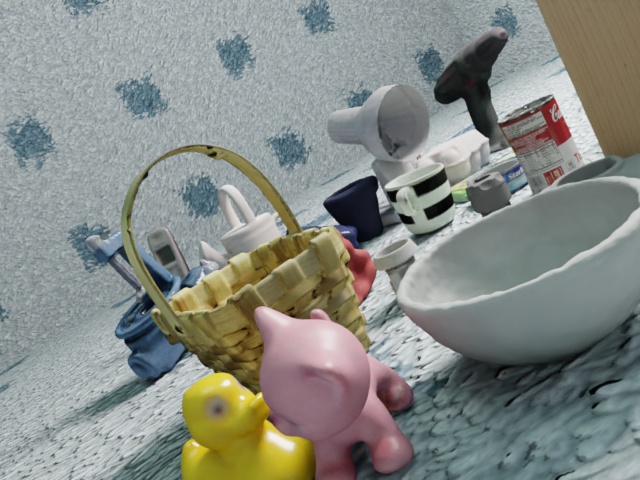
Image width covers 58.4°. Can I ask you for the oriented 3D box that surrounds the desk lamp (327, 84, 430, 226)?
[{"bbox_3d":[0.105,-0.138,0.964,0.118,0.213,0.202,-34,10,-31],"label":"desk lamp"}]

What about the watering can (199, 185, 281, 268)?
[{"bbox_3d":[-0.130,-0.005,1.007,0.100,0.194,0.173,-20,13,45],"label":"watering can"}]

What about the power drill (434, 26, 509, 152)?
[{"bbox_3d":[0.319,-0.279,1.110,0.076,0.208,0.229,-32,10,-21],"label":"power drill"}]

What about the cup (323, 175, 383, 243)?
[{"bbox_3d":[0.072,-0.050,0.958,0.118,0.095,0.091,-36,11,-38],"label":"cup"}]

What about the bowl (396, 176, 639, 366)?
[{"bbox_3d":[0.137,0.029,0.363,0.167,0.075,0.167,-28,9,5],"label":"bowl"}]

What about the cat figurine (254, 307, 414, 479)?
[{"bbox_3d":[0.004,0.081,0.343,0.067,0.118,0.128,-27,9,11],"label":"cat figurine"}]

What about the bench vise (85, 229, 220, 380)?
[{"bbox_3d":[-0.247,0.071,0.861,0.121,0.220,0.208,-25,10,22],"label":"bench vise"}]

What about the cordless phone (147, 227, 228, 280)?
[{"bbox_3d":[-0.231,0.047,1.057,0.147,0.185,0.094,-27,9,13],"label":"cordless phone"}]

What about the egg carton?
[{"bbox_3d":[0.239,-0.140,1.026,0.107,0.069,0.151,-21,12,41],"label":"egg carton"}]

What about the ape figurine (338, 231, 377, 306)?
[{"bbox_3d":[0.023,0.028,0.673,0.078,0.092,0.076,-31,9,-14],"label":"ape figurine"}]

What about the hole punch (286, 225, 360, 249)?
[{"bbox_3d":[0.008,0.003,0.867,0.101,0.091,0.108,-29,9,-3],"label":"hole punch"}]

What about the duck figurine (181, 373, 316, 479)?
[{"bbox_3d":[-0.060,0.129,0.378,0.104,0.086,0.078,-23,11,35],"label":"duck figurine"}]

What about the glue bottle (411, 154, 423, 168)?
[{"bbox_3d":[0.176,-0.194,1.190,0.037,0.173,0.078,-25,10,25],"label":"glue bottle"}]
